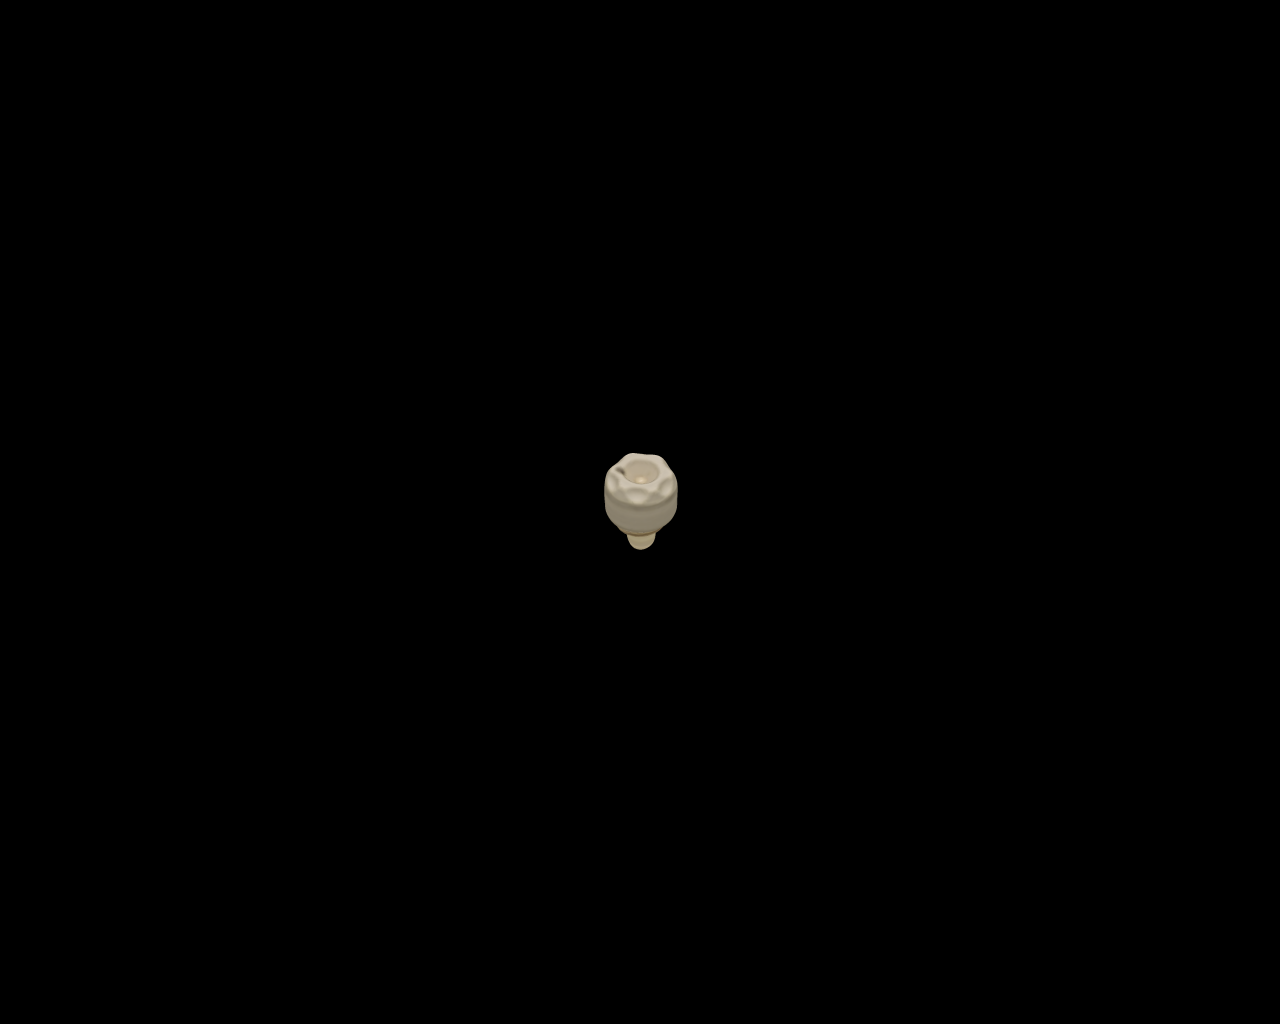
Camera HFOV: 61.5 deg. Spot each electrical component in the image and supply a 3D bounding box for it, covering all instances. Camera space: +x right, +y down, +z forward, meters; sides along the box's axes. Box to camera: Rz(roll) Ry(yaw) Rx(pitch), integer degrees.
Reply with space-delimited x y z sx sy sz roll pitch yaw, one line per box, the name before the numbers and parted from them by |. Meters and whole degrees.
electrical component | 0.001 -0.003 0.650 0.043 0.062 0.043 0 43 0
